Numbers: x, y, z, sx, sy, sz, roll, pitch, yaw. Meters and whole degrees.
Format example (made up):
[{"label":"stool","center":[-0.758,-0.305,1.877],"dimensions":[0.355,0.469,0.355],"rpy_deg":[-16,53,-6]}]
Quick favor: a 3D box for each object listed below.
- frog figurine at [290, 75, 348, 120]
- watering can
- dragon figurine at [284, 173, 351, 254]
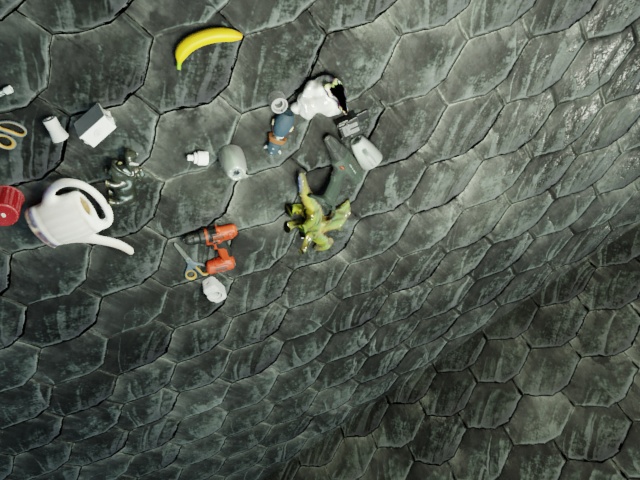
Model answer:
[{"label":"frog figurine","center":[-0.004,-0.421,1.551],"dimensions":[0.158,0.124,0.136],"rpy_deg":[-9,157,37]},{"label":"watering can","center":[-0.728,-0.039,1.557],"dimensions":[0.225,0.106,0.339],"rpy_deg":[-21,134,-3]},{"label":"dragon figurine","center":[0.006,-0.093,1.856],"dimensions":[0.245,0.124,0.400],"rpy_deg":[-20,140,-30]}]
